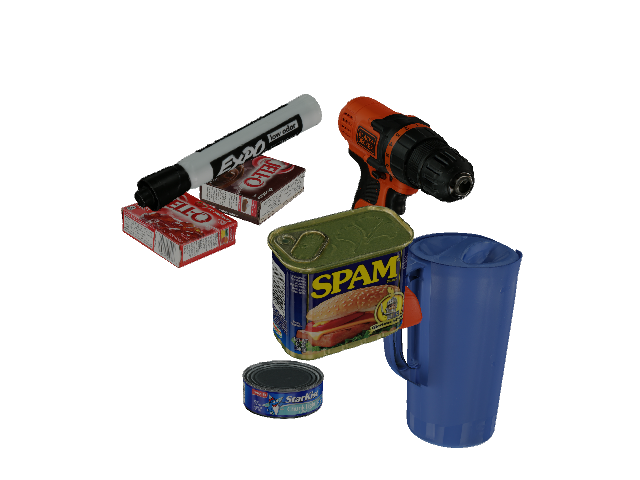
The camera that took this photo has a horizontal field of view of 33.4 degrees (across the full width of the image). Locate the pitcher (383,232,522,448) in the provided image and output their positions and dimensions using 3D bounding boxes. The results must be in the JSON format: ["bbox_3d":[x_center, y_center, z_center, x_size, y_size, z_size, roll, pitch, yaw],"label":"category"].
[{"bbox_3d":[0.154,0.120,1.270,0.149,0.243,0.145,6,17,11],"label":"pitcher"}]

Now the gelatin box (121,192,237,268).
[{"bbox_3d":[-0.137,-0.015,1.029,0.089,0.030,0.073,30,37,34],"label":"gelatin box"}]

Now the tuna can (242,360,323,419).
[{"bbox_3d":[-0.040,0.157,1.123,0.086,0.034,0.086,1,14,-1],"label":"tuna can"}]

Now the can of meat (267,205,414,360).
[{"bbox_3d":[0.014,0.031,0.772,0.102,0.084,0.057,-14,36,-22],"label":"can of meat"}]

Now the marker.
[{"bbox_3d":[-0.049,-0.048,0.578,0.120,0.020,0.020,-32,17,-31],"label":"marker"}]

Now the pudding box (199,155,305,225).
[{"bbox_3d":[-0.084,-0.067,1.325,0.090,0.039,0.113,18,35,23],"label":"pudding box"}]

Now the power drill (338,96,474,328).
[{"bbox_3d":[0.067,-0.019,0.951,0.057,0.188,0.185,-4,26,-26],"label":"power drill"}]
